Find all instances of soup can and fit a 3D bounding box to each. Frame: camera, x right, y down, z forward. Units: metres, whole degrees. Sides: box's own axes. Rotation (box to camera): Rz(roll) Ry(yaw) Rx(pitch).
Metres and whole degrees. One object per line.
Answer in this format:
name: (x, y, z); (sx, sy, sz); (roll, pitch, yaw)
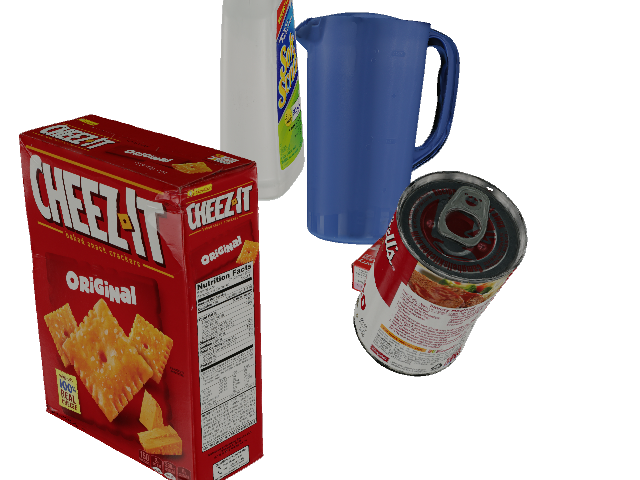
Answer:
soup can: (0.061, 0.020, 0.570); (0.068, 0.068, 0.102); (0, -35, -14)

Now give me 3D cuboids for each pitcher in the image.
pitcher: (0.055, -0.123, 1.157); (0.149, 0.243, 0.144); (8, 11, 27)

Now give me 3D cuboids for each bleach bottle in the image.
bleach bottle: (-0.056, -0.169, 0.947); (0.068, 0.251, 0.102); (8, 30, 16)

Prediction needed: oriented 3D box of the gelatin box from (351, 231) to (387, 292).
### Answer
gelatin box: (0.081, 0.025, 0.875); (0.089, 0.030, 0.073); (20, 39, 28)

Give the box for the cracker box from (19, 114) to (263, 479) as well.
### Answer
cracker box: (-0.120, 0.039, 0.709); (0.164, 0.214, 0.071); (18, 29, 37)
